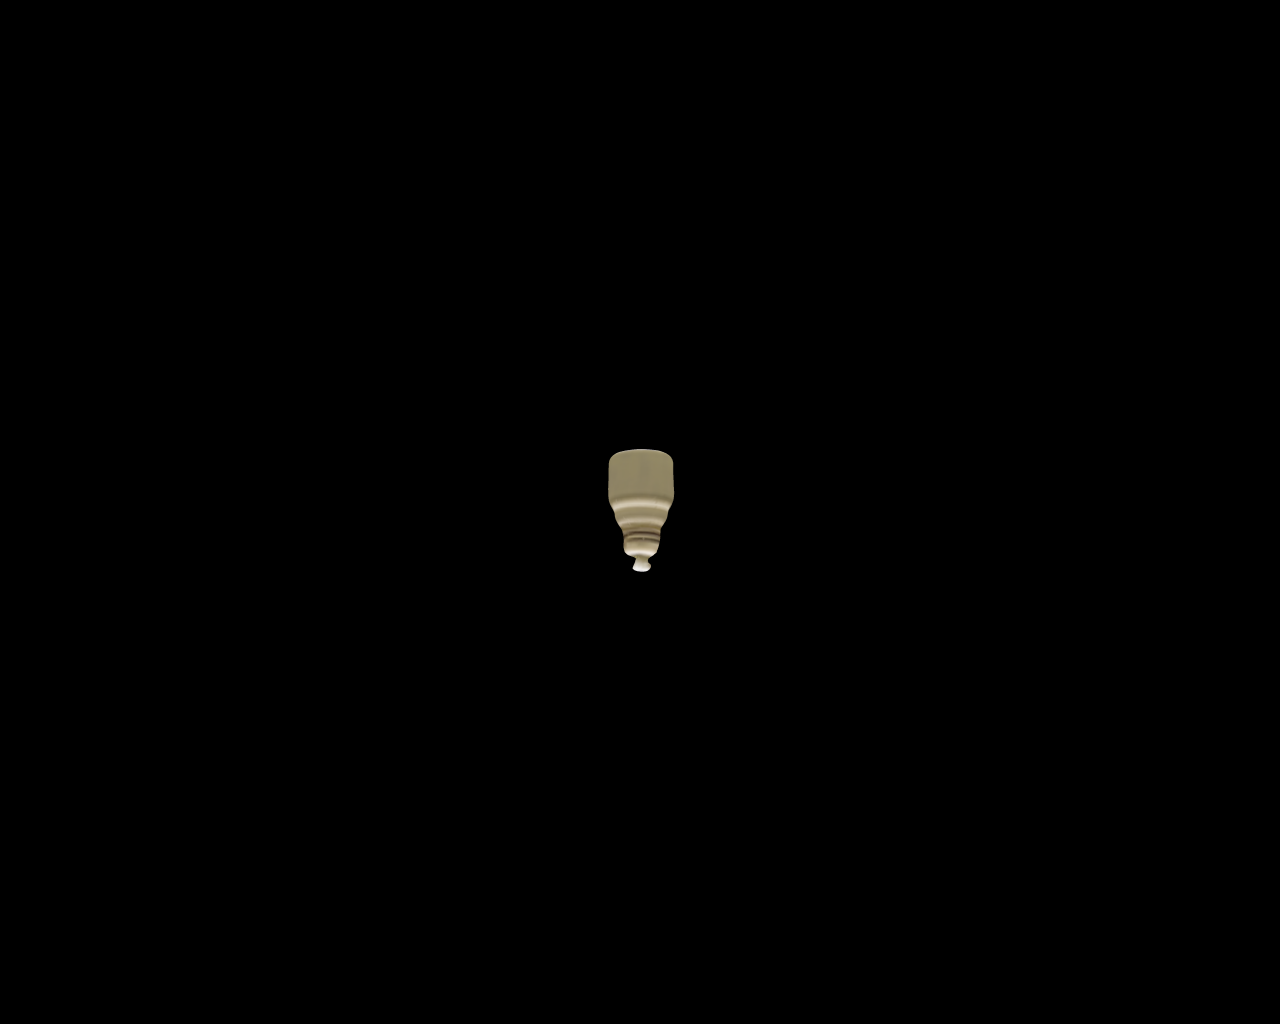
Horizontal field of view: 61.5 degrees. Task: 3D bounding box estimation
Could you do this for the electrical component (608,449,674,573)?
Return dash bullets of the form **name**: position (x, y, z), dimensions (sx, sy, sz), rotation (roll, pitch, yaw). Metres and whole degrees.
- **electrical component**: position (0.001, -0.003, 0.650), dimensions (0.040, 0.078, 0.040), rotation (0, -14, 0)
